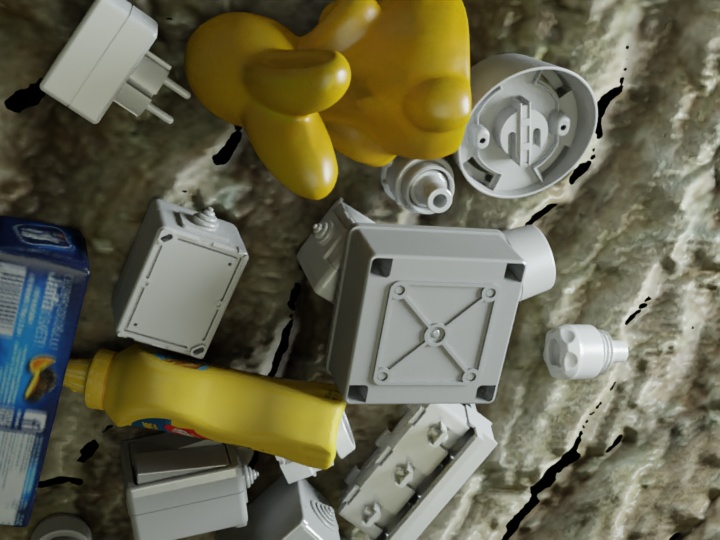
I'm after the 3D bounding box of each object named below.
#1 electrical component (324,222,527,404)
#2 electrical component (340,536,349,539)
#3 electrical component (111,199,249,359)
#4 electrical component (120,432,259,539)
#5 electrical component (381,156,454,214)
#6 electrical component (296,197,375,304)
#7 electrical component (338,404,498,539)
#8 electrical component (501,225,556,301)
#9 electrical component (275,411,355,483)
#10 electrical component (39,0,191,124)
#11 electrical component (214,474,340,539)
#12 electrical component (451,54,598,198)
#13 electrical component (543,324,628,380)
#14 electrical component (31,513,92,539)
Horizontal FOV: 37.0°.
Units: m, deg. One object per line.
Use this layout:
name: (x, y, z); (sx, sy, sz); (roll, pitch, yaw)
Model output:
electrical component: (0.041, 0.029, 0.698); (0.109, 0.056, 0.108); (2, 115, -18)
electrical component: (-0.014, 0.237, 0.866); (0.078, 0.040, 0.040); (29, 104, -27)
electrical component: (-0.117, -0.002, 0.705); (0.062, 0.061, 0.096); (18, 108, -24)
electrical component: (-0.122, 0.150, 0.777); (0.096, 0.061, 0.061); (-10, 118, -13)
electrical component: (0.044, -0.058, 0.727); (0.048, 0.062, 0.048); (-7, 117, -14)
electrical component: (0.000, 0.000, 0.742); (0.096, 0.061, 0.061); (31, 103, -28)
electrical component: (0.041, 0.152, 0.827); (0.063, 0.078, 0.121); (37, 101, -7)
electrical component: (0.109, -0.003, 0.780); (0.047, 0.055, 0.055); (-17, 119, -13)
electrical component: (-0.036, 0.123, 0.801); (0.055, 0.048, 0.066); (-20, 120, 2)
electrical component: (-0.139, -0.118, 0.643); (0.077, 0.047, 0.065); (34, 102, -19)
electrical component: (-0.061, 0.208, 0.805); (0.100, 0.099, 0.048); (-42, 107, 5)
electrical component: (0.106, -0.097, 0.726); (0.099, 0.064, 0.099); (-7, 117, -14)
electrical component: (0.178, 0.064, 0.840); (0.062, 0.043, 0.043); (1, 115, -19)
electrical component: (-0.216, 0.210, 0.781); (0.045, 0.055, 0.045); (-7, 117, -14)
